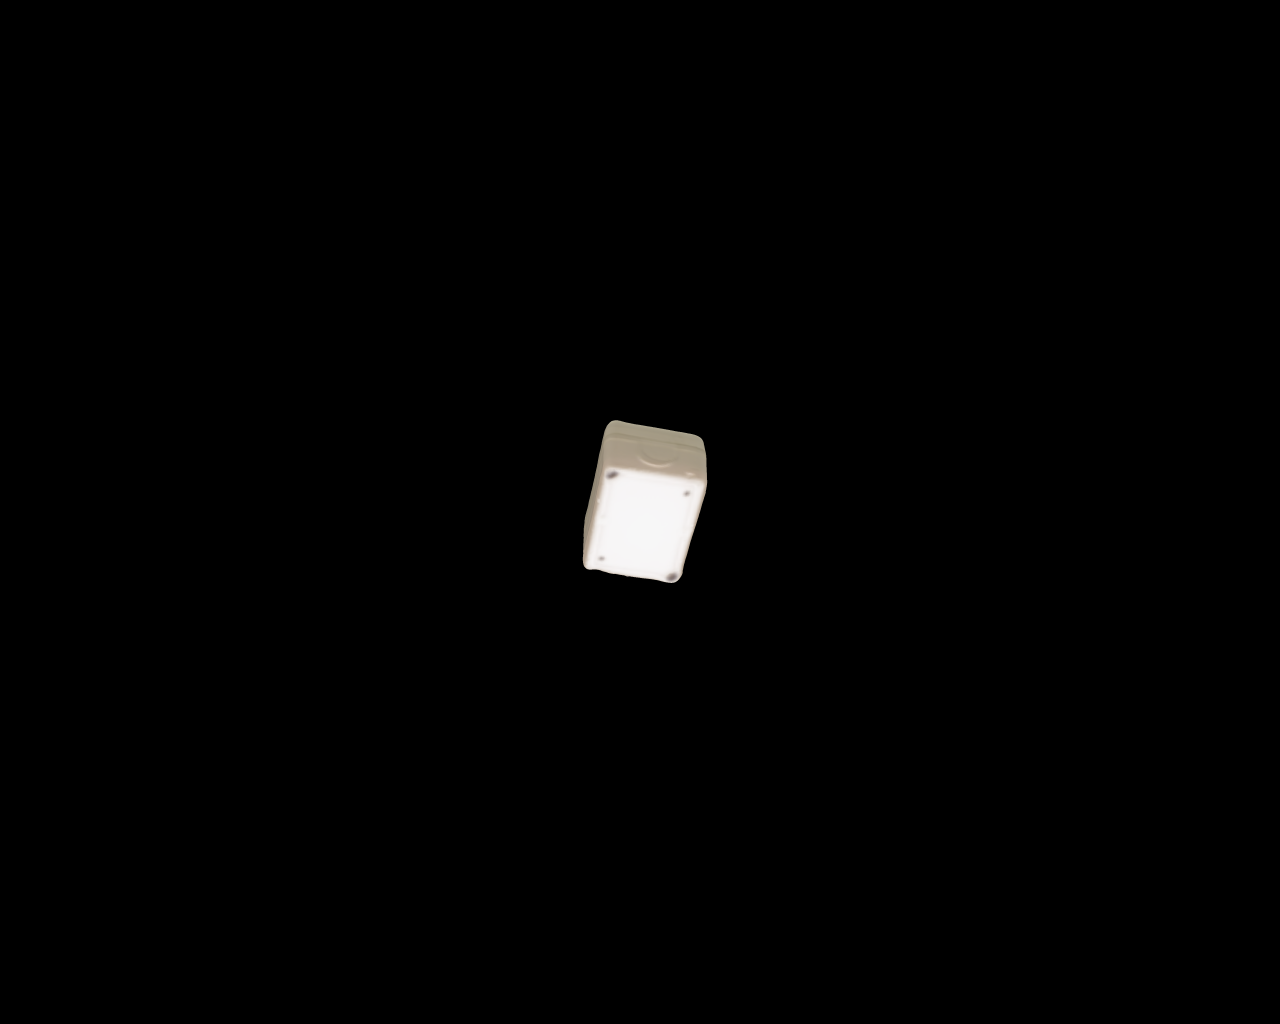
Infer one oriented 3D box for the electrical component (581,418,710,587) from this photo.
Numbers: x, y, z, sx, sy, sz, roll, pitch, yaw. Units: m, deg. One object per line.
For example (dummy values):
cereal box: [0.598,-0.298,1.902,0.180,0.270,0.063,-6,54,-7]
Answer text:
electrical component: [0.001,-0.003,0.650,0.062,0.096,0.061,9,36,-7]
